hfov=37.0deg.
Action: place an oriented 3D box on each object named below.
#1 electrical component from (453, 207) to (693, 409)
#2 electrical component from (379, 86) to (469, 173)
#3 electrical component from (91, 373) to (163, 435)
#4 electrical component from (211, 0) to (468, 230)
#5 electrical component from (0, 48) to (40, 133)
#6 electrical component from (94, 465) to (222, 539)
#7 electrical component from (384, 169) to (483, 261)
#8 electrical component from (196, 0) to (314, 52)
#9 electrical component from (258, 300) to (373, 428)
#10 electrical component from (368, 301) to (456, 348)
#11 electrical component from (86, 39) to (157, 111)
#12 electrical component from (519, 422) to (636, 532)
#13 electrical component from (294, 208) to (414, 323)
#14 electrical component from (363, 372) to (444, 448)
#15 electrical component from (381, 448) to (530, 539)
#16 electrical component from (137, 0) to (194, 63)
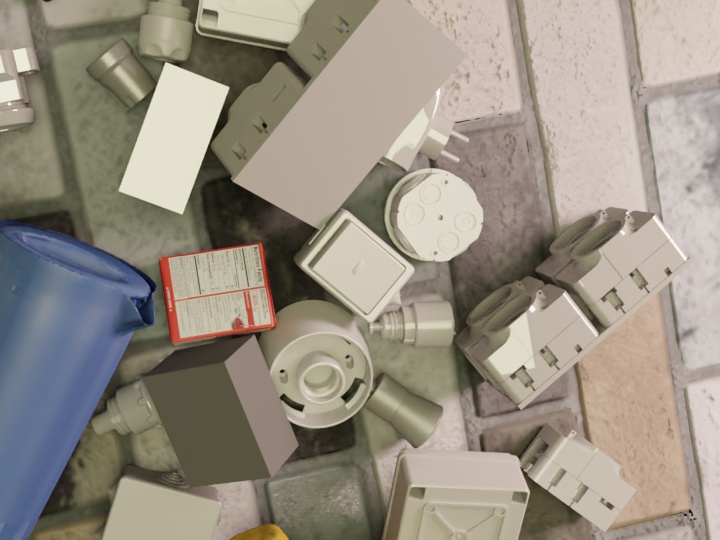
[{"bbox_3d":[0.174,0.024,0.918,0.186,0.105,0.060,-40,101,-3],"label":"electrical component"},{"bbox_3d":[0.053,-0.118,0.911,0.079,0.044,0.077,26,88,-7],"label":"electrical component"},{"bbox_3d":[-0.194,0.119,0.904,0.062,0.048,0.048,-25,100,2],"label":"electrical component"},{"bbox_3d":[-0.020,-0.136,0.856,0.186,0.060,0.105,-49,138,11],"label":"electrical component"},{"bbox_3d":[-0.291,-0.139,0.852,0.078,0.058,0.057,-13,96,-7],"label":"electrical component"},{"bbox_3d":[-0.172,0.220,0.916,0.100,0.048,0.099,17,94,-10],"label":"electrical component"},{"bbox_3d":[0.063,-0.046,0.920,0.080,0.051,0.080,-1,97,-9],"label":"electrical component"},{"bbox_3d":[-0.072,-0.238,0.875,0.109,0.056,0.108,9,95,-10],"label":"electrical component"},{"bbox_3d":[-0.038,0.083,0.926,0.099,0.064,0.099,-4,111,-10],"label":"electrical component"},{"bbox_3d":[0.047,0.048,0.934,0.078,0.040,0.040,-2,97,-8],"label":"electrical component"},{"bbox_3d":[-0.193,-0.158,0.874,0.040,0.040,0.046,-41,106,-2],"label":"electrical component"},{"bbox_3d":[0.197,0.182,0.968,0.089,0.050,0.055,37,90,-11],"label":"electrical component"},{"bbox_3d":[0.000,0.000,0.911,0.096,0.061,0.061,40,89,-11],"label":"electrical component"},{"bbox_3d":[0.035,0.120,0.941,0.065,0.044,0.044,35,90,-6],"label":"electrical component"},{"bbox_3d":[0.081,0.215,0.935,0.109,0.056,0.108,4,116,-10],"label":"electrical component"},{"bbox_3d":[-0.156,-0.201,0.873,0.043,0.043,0.062,7,94,-10],"label":"electrical component"}]
